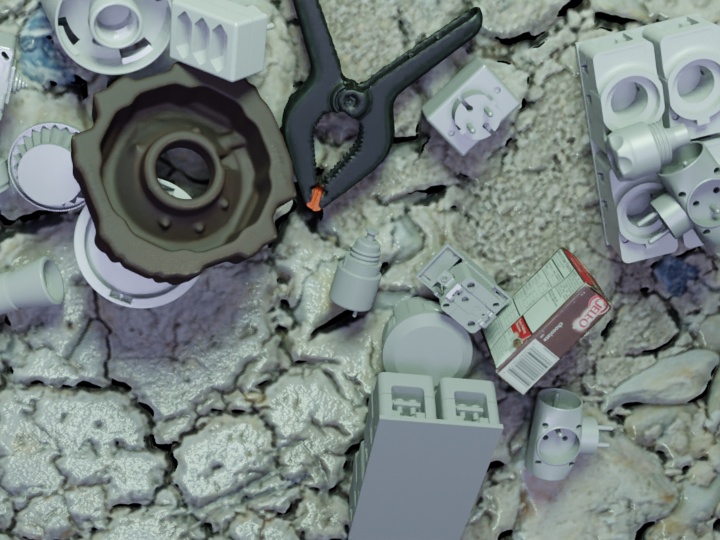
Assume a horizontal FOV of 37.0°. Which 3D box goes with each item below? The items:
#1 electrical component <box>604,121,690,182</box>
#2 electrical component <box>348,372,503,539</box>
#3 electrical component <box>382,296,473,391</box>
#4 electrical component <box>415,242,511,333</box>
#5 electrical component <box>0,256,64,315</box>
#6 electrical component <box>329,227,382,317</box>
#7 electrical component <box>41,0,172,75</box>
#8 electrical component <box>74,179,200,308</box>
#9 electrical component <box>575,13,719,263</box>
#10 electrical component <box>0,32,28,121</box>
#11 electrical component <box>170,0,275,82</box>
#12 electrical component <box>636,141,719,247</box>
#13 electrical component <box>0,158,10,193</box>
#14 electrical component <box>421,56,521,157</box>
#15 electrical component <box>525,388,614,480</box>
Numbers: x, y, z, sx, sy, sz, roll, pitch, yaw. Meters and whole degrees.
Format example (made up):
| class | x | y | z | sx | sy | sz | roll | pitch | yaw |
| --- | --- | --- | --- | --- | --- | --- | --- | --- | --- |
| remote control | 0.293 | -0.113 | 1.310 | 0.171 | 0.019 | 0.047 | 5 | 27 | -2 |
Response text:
| class | x | y | z | sx | sy | sz | roll | pitch | yaw |
| --- | --- | --- | --- | --- | --- | --- | --- | --- | --- |
| electrical component | 0.229 | -0.098 | 0.853 | 0.062 | 0.043 | 0.043 | -19 | 112 | 2 |
| electrical component | 0.054 | 0.173 | 0.980 | 0.105 | 0.060 | 0.186 | 6 | 134 | -7 |
| electrical component | 0.058 | 0.067 | 0.970 | 0.080 | 0.051 | 0.080 | -2 | 112 | -4 |
| electrical component | 0.093 | 0.020 | 0.947 | 0.081 | 0.063 | 0.042 | 39 | 105 | -18 |
| electrical component | -0.295 | 0.017 | 0.929 | 0.065 | 0.044 | 0.044 | -14 | 113 | 7 |
| electrical component | 0.000 | 0.000 | 0.944 | 0.040 | 0.040 | 0.078 | 14 | 111 | -10 |
| electrical component | -0.195 | -0.204 | 0.836 | 0.099 | 0.064 | 0.099 | -12 | 132 | -14 |
| electrical component | -0.184 | -0.023 | 0.904 | 0.108 | 0.060 | 0.108 | 0 | 92 | -14 |
| electrical component | 0.254 | -0.108 | 0.908 | 0.105 | 0.060 | 0.186 | -14 | 113 | 1 |
| electrical component | -0.309 | -0.158 | 0.840 | 0.096 | 0.061 | 0.061 | 11 | 112 | -20 |
| electrical component | -0.099 | -0.186 | 0.842 | 0.066 | 0.077 | 0.047 | 25 | 124 | 25 |
| electrical component | 0.263 | -0.051 | 0.873 | 0.079 | 0.044 | 0.077 | -35 | 110 | 10 |
| electrical component | -0.315 | -0.090 | 0.881 | 0.045 | 0.045 | 0.055 | -11 | 113 | 0 |
| electrical component | 0.093 | -0.129 | 0.878 | 0.066 | 0.076 | 0.047 | -43 | 109 | 12 |
| electrical component | 0.201 | 0.157 | 1.021 | 0.079 | 0.044 | 0.077 | 4 | 112 | -6 |
